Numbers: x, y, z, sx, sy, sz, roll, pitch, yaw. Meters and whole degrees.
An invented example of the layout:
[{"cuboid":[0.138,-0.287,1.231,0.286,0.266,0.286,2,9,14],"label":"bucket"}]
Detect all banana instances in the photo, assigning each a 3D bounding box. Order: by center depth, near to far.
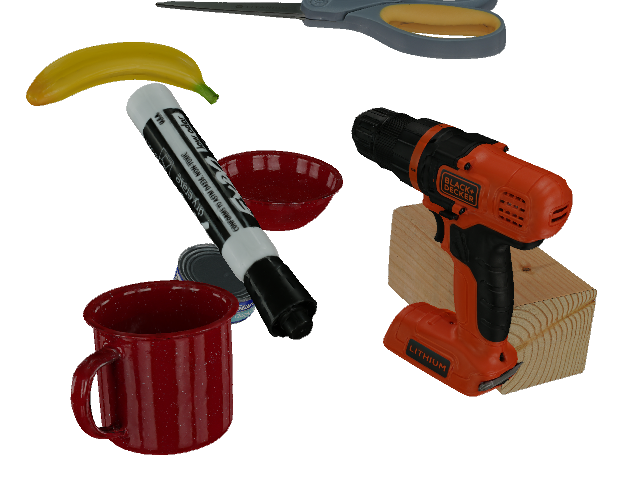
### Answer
[{"cuboid":[-0.196,-0.165,1.046,0.197,0.070,0.037,-7,-39,-31],"label":"banana"}]

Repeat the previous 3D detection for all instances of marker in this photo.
[{"cuboid":[-0.036,-0.012,0.384,0.020,0.020,0.121,0,44,-45],"label":"marker"}]

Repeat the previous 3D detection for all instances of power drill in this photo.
[{"cuboid":[0.090,0.007,0.782,0.057,0.188,0.185,-24,39,-36],"label":"power drill"}]

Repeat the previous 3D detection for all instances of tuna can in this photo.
[{"cuboid":[-0.100,0.042,1.034,0.086,0.034,0.086,15,33,-10],"label":"tuna can"}]

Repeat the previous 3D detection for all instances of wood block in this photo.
[{"cuboid":[0.152,0.043,0.998,0.090,0.090,0.206,-10,30,-23],"label":"wood block"}]

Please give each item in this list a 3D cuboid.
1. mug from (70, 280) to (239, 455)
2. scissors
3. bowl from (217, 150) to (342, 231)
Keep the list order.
[{"cuboid":[-0.102,0.081,0.645,0.093,0.081,0.117,11,21,32],"label":"mug"},{"cuboid":[0.014,-0.140,0.618,0.202,0.016,0.096,15,41,21],"label":"scissors"},{"cuboid":[-0.055,-0.055,1.289,0.162,0.055,0.162,4,26,-2],"label":"bowl"}]
